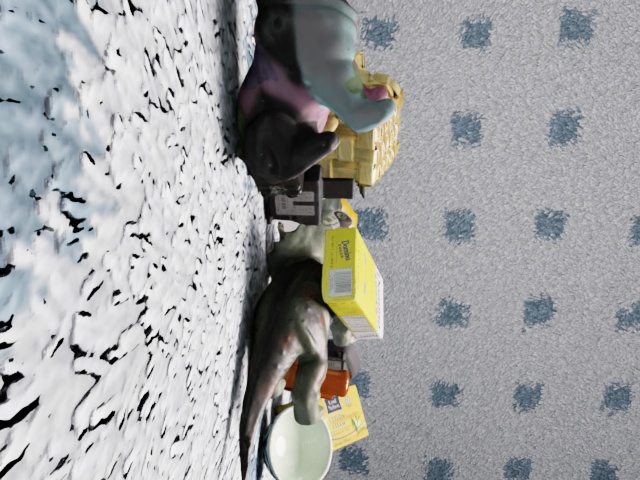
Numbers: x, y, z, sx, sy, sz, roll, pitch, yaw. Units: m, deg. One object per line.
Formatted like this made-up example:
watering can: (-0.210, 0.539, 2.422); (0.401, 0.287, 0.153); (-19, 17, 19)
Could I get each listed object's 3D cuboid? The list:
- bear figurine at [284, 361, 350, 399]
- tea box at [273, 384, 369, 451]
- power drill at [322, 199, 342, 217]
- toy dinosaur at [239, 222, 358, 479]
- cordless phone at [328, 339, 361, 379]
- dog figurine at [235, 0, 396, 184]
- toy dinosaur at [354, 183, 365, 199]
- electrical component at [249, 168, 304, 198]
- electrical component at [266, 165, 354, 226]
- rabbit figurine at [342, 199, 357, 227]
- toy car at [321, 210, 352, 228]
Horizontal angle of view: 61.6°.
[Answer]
bear figurine: (-0.014, 0.157, 0.902); (0.120, 0.132, 0.196); (126, -24, -63)
tea box: (0.005, 0.323, 0.955); (0.169, 0.068, 0.098); (2, 68, -52)
power drill: (-0.001, -0.136, 1.072); (0.207, 0.086, 0.232); (60, 35, -75)
toy dinosaur: (-0.031, 0.094, 0.688); (0.405, 0.131, 0.192); (-65, 146, -70)
cordless phone: (0.021, 0.239, 1.105); (0.184, 0.147, 0.088); (16, 75, -70)
dog figurine: (-0.036, -0.182, 0.482); (0.219, 0.192, 0.108); (56, 20, -17)
toy dinosaur: (0.087, -0.213, 1.246); (0.470, 0.105, 0.198); (71, 26, -68)
electrical component: (-0.047, -0.127, 0.638); (0.115, 0.058, 0.134); (86, 8, -79)
electrical component: (-0.014, -0.060, 0.723); (0.048, 0.119, 0.074); (-83, 177, -54)
rabbit figurine: (0.010, -0.023, 1.295); (0.162, 0.122, 0.173); (73, 39, -72)
toy car: (-0.002, -0.003, 0.969); (0.202, 0.056, 0.073); (-30, 146, -58)
